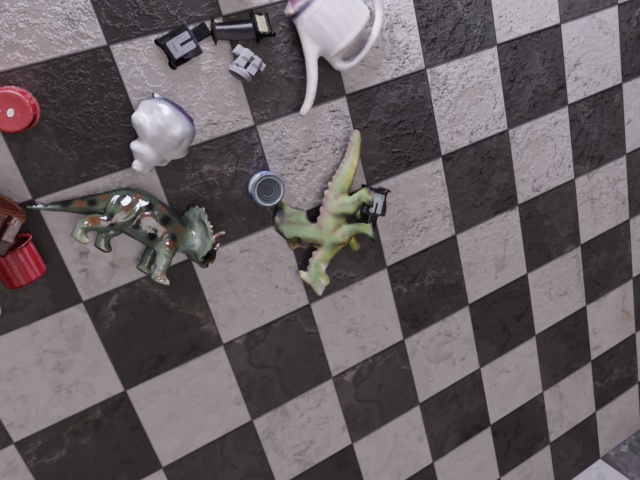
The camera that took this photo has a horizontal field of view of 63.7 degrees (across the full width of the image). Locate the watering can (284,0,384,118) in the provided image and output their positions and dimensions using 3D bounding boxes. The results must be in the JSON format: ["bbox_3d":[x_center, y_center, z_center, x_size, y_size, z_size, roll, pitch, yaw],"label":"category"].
[{"bbox_3d":[0.008,-0.474,1.190,0.222,0.105,0.349,41,83,-27],"label":"watering can"}]

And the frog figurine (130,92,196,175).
[{"bbox_3d":[-0.344,-0.214,1.084,0.161,0.123,0.135,-58,139,-14],"label":"frog figurine"}]

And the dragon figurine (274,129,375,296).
[{"bbox_3d":[0.004,-0.066,1.302,0.243,0.122,0.408,-7,97,-15],"label":"dragon figurine"}]
